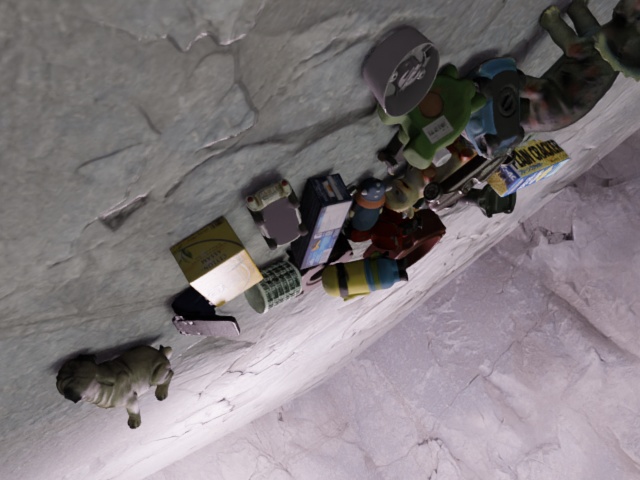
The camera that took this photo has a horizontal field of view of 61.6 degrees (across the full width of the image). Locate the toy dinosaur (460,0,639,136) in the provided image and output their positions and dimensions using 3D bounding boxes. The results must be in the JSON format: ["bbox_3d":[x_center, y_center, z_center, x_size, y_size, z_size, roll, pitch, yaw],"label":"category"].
[{"bbox_3d":[0.411,-0.264,0.904,0.131,0.192,0.404,-16,153,-41],"label":"toy dinosaur"}]

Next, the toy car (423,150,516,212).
[{"bbox_3d":[0.285,-0.121,1.009,0.202,0.053,0.089,-38,149,23],"label":"toy car"}]

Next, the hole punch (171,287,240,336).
[{"bbox_3d":[-0.207,0.123,0.980,0.116,0.092,0.142,-2,160,-4],"label":"hole punch"}]

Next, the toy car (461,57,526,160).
[{"bbox_3d":[0.277,-0.220,0.903,0.109,0.161,0.103,-21,-158,-26],"label":"toy car"}]

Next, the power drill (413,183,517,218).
[{"bbox_3d":[0.329,-0.107,1.200,0.232,0.208,0.085,-11,112,-36],"label":"power drill"}]

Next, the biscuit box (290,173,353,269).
[{"bbox_3d":[-0.003,-0.027,0.937,0.059,0.063,0.202,-14,152,-22],"label":"biscuit box"}]

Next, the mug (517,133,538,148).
[{"bbox_3d":[0.384,-0.241,1.050,0.109,0.107,0.080,-34,164,2],"label":"mug"}]

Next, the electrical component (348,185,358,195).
[{"bbox_3d":[0.035,-0.066,1.005,0.094,0.021,0.063,-38,162,8],"label":"electrical component"}]

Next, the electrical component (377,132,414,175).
[{"bbox_3d":[0.151,-0.156,0.950,0.102,0.045,0.078,-19,157,-42],"label":"electrical component"}]

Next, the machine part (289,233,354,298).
[{"bbox_3d":[-0.007,0.056,1.188,0.179,0.056,0.179,-33,162,-12],"label":"machine part"}]

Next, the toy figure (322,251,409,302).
[{"bbox_3d":[0.092,0.071,1.124,0.180,0.082,0.089,-10,151,16],"label":"toy figure"}]

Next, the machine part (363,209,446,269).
[{"bbox_3d":[0.231,0.014,1.456,0.201,0.087,0.201,-18,154,-41],"label":"machine part"}]

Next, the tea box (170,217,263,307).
[{"bbox_3d":[-0.158,0.040,0.856,0.098,0.068,0.169,-34,163,-6],"label":"tea box"}]

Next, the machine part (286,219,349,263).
[{"bbox_3d":[-0.002,-0.003,1.076,0.139,0.039,0.084,-37,167,2],"label":"machine part"}]

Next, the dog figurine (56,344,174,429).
[{"bbox_3d":[-0.358,0.230,0.961,0.190,0.121,0.172,73,37,-53],"label":"dog figurine"}]

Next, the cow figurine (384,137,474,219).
[{"bbox_3d":[0.205,-0.122,1.080,0.195,0.085,0.127,-31,155,-16],"label":"cow figurine"}]

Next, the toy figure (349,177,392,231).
[{"bbox_3d":[0.092,-0.074,1.035,0.064,0.058,0.154,-34,159,-25],"label":"toy figure"}]

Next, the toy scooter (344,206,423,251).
[{"bbox_3d":[0.154,-0.026,1.143,0.184,0.135,0.075,-21,114,-30],"label":"toy scooter"}]

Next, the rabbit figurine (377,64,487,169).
[{"bbox_3d":[0.163,-0.195,0.819,0.159,0.121,0.170,-43,180,1],"label":"rabbit figurine"}]

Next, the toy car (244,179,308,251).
[{"bbox_3d":[-0.067,-0.039,0.843,0.073,0.056,0.201,-27,160,-4],"label":"toy car"}]
